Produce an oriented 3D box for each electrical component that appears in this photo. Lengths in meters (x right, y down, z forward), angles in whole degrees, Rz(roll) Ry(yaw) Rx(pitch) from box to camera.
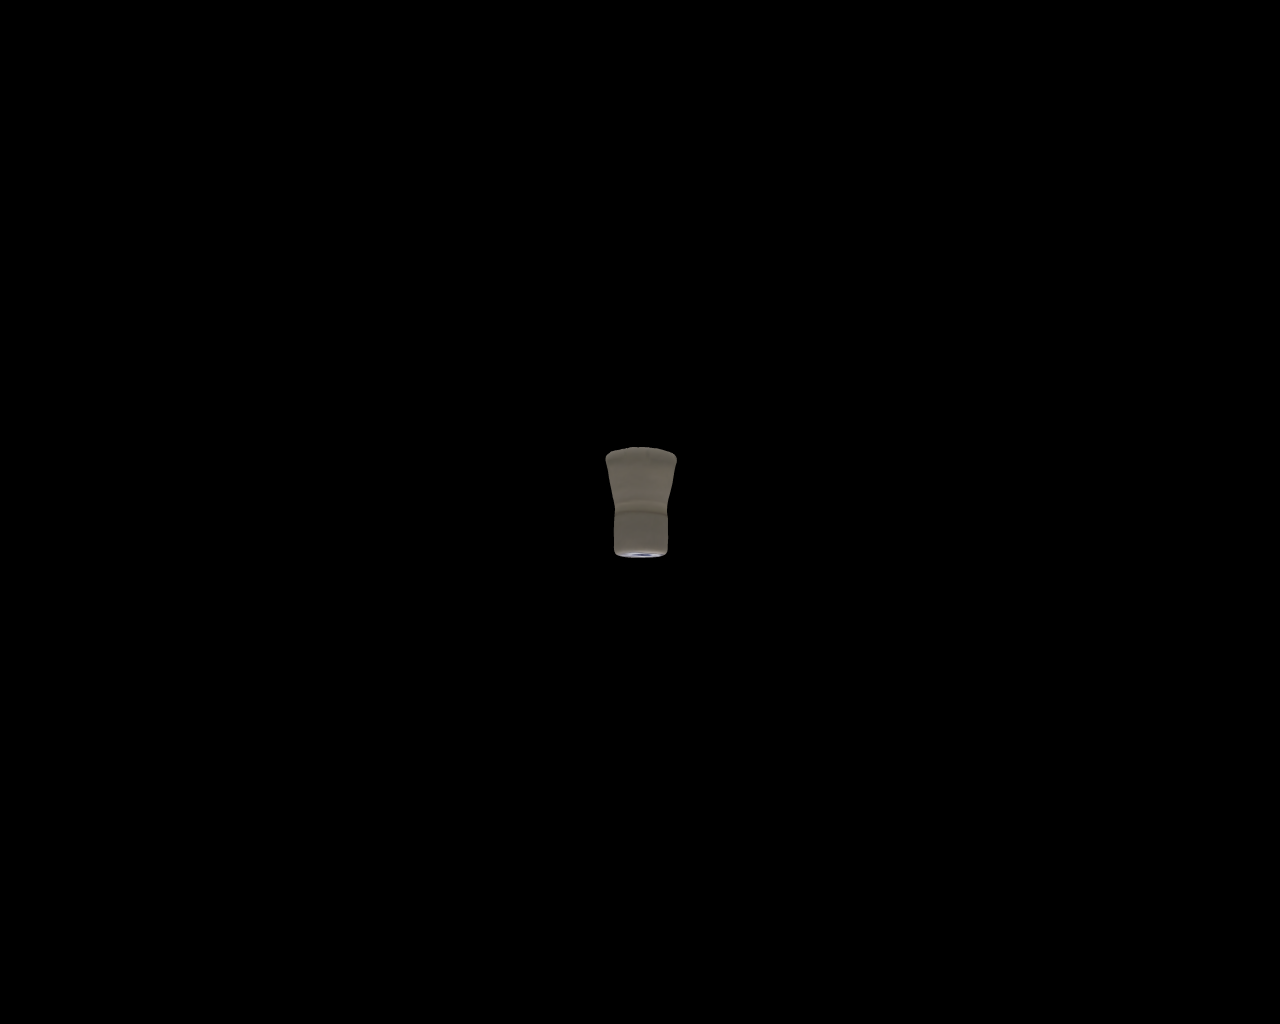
[{"bbox_3d":[0.001,-0.003,0.650,0.044,0.065,0.044,0,-10,0],"label":"electrical component"}]
